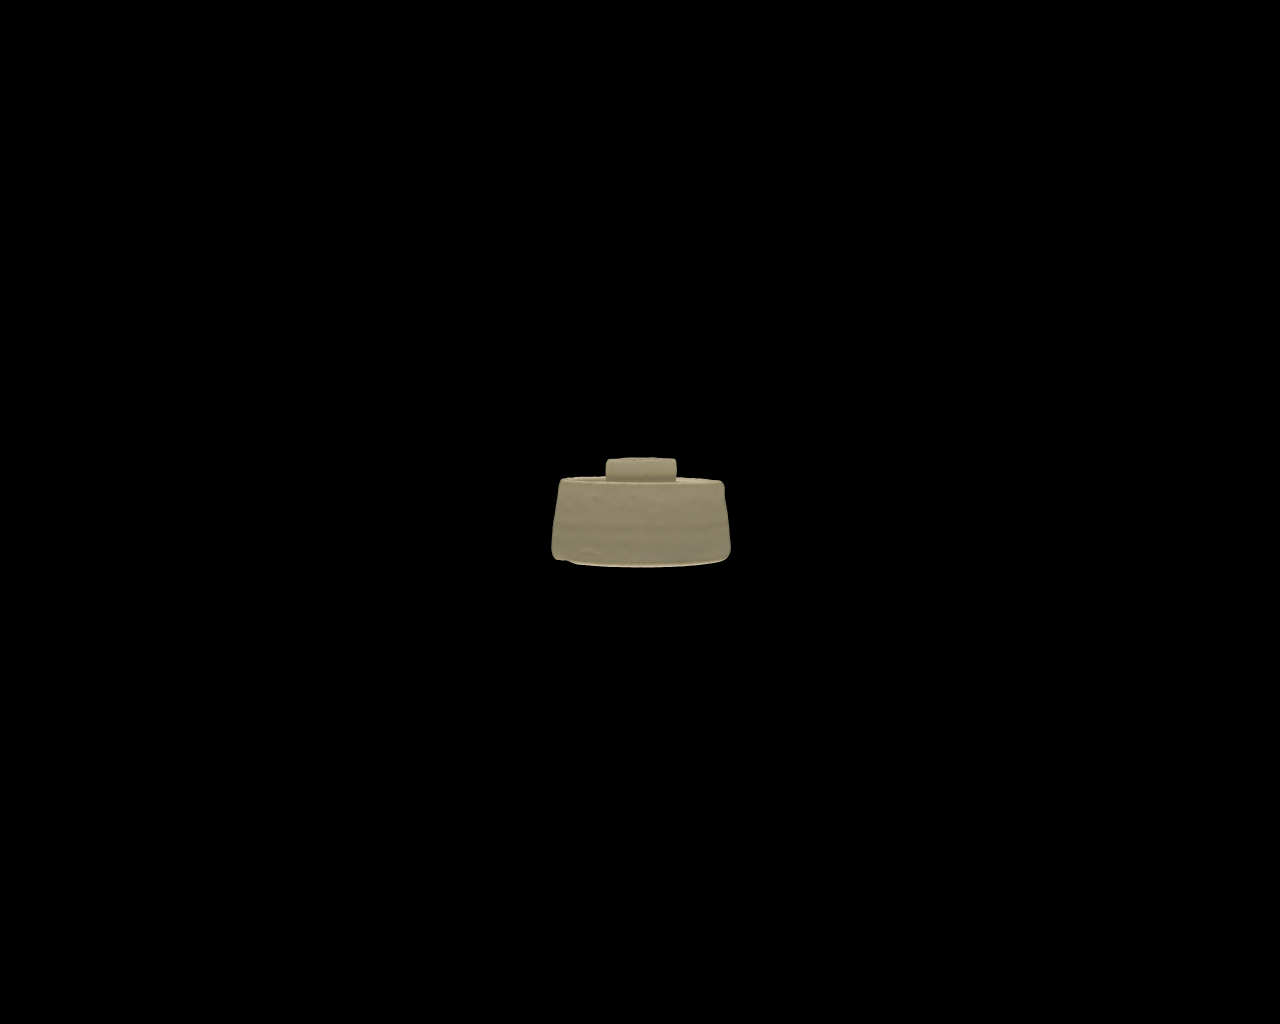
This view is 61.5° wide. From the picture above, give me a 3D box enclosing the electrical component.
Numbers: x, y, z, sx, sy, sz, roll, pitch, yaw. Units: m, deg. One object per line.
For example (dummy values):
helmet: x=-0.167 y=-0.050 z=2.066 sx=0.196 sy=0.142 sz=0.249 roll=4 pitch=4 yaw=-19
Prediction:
electrical component: x=0.001 y=-0.003 z=0.650 sx=0.108 sy=0.060 sz=0.108 roll=0 pitch=4 yaw=0
